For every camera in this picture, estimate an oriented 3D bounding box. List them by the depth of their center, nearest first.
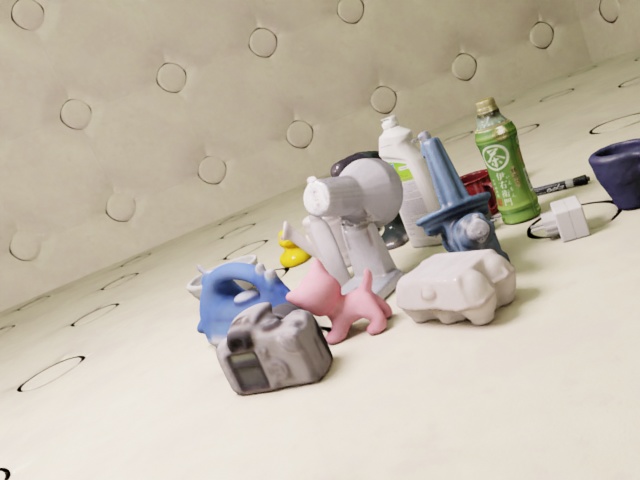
[{"bbox_3d":[-0.054,0.128,0.780,0.142,0.101,0.137,-16,13,27],"label":"camera"}]

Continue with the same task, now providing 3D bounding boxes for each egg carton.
[{"bbox_3d":[0.172,0.062,0.739,0.107,0.069,0.149,-31,14,-37],"label":"egg carton"}]

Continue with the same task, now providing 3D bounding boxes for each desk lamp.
[{"bbox_3d":[0.062,-0.017,0.943,0.117,0.214,0.204,-12,15,39],"label":"desk lamp"}]

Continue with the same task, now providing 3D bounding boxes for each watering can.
[{"bbox_3d":[0.008,-0.036,1.182,0.173,0.194,0.100,-27,13,-23],"label":"watering can"}]

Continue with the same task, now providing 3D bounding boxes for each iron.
[{"bbox_3d":[-0.112,0.094,0.942,0.257,0.141,0.119,-11,16,44],"label":"iron"}]

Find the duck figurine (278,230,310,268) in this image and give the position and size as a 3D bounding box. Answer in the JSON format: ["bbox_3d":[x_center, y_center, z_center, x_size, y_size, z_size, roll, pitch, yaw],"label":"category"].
[{"bbox_3d":[-0.071,0.013,1.378,0.077,0.086,0.104,-23,12,-4],"label":"duck figurine"}]

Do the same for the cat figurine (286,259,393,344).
[{"bbox_3d":[0.024,0.080,0.811,0.127,0.118,0.067,-18,12,18],"label":"cat figurine"}]

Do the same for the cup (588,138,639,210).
[{"bbox_3d":[0.463,-0.093,0.843,0.091,0.095,0.117,-23,12,-4],"label":"cup"}]

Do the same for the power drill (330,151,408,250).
[{"bbox_3d":[0.118,-0.088,1.180,0.075,0.208,0.230,-14,14,35],"label":"power drill"}]

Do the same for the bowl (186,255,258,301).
[{"bbox_3d":[-0.202,0.099,1.258,0.167,0.075,0.167,-21,11,5],"label":"bowl"}]

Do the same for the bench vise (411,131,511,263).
[{"bbox_3d":[0.210,-0.060,0.846,0.121,0.220,0.207,-25,12,-14],"label":"bench vise"}]

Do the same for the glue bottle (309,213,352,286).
[{"bbox_3d":[0.010,0.004,1.049,0.037,0.173,0.078,-23,12,-3],"label":"glue bottle"}]
